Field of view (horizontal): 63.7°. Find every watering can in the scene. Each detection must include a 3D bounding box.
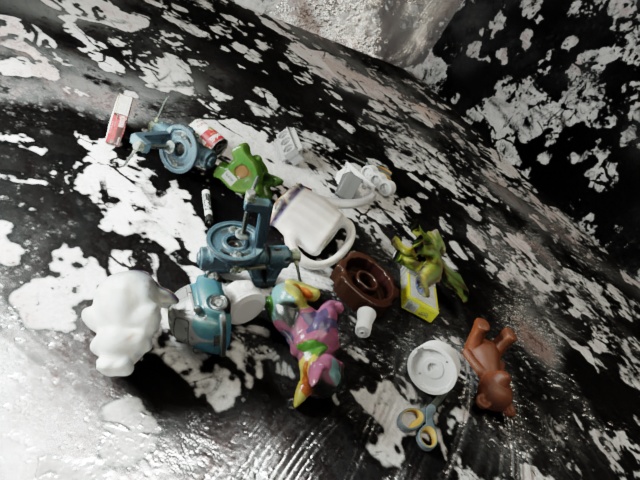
[{"bbox_3d":[0.004,-0.068,1.346,0.224,0.102,0.355,36,48,2],"label":"watering can"}]

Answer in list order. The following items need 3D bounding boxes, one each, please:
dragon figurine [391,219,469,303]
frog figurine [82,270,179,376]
[{"bbox_3d":[0.318,0.079,1.380,0.241,0.120,0.420,33,28,-18],"label":"dragon figurine"},{"bbox_3d":[-0.312,0.128,0.803,0.137,0.120,0.163,4,36,16],"label":"frog figurine"}]
